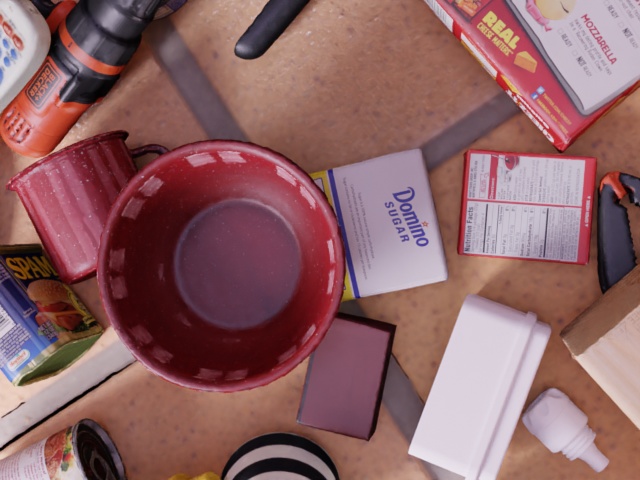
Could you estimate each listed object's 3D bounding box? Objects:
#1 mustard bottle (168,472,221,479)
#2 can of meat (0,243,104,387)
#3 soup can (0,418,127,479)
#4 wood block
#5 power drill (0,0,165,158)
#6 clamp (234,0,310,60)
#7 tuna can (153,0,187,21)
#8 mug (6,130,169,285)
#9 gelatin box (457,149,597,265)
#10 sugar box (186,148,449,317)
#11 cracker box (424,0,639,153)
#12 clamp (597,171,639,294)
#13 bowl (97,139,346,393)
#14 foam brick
[{"bbox_3d":[-0.140,0.215,0.722,0.192,0.096,0.058,-38,54,16],"label":"mustard bottle"},{"bbox_3d":[-0.206,0.052,0.747,0.057,0.102,0.084,-41,85,7],"label":"can of meat"},{"bbox_3d":[-0.198,0.179,0.760,0.102,0.068,0.068,-26,85,8],"label":"soup can"},{"bbox_3d":[0.250,0.111,0.643,0.090,0.090,0.206,-42,90,8],"label":"wood block"},{"bbox_3d":[-0.206,-0.178,0.750,0.185,0.057,0.188,-44,78,28],"label":"power drill"},{"bbox_3d":[-0.008,-0.216,0.752,0.171,0.039,0.120,-28,88,6],"label":"clamp"},{"bbox_3d":[-0.131,-0.203,0.773,0.086,0.033,0.086,0,89,9],"label":"tuna can"},{"bbox_3d":[-0.149,-0.025,0.751,0.117,0.093,0.081,-26,90,-19],"label":"mug"},{"bbox_3d":[0.140,-0.022,0.726,0.089,0.030,0.073,4,91,9],"label":"gelatin box"},{"bbox_3d":[-0.005,0.001,0.743,0.176,0.048,0.093,-12,87,6],"label":"sugar box"},{"bbox_3d":[0.187,-0.188,0.701,0.214,0.072,0.164,-41,83,6],"label":"cracker box"},{"bbox_3d":[0.258,0.039,0.701,0.164,0.036,0.210,-28,88,7],"label":"clamp"},{"bbox_3d":[-0.060,0.017,0.698,0.162,0.055,0.162,0,89,8],"label":"bowl"},{"bbox_3d":[0.020,0.091,0.733,0.051,0.053,0.078,12,92,9],"label":"foam brick"}]
